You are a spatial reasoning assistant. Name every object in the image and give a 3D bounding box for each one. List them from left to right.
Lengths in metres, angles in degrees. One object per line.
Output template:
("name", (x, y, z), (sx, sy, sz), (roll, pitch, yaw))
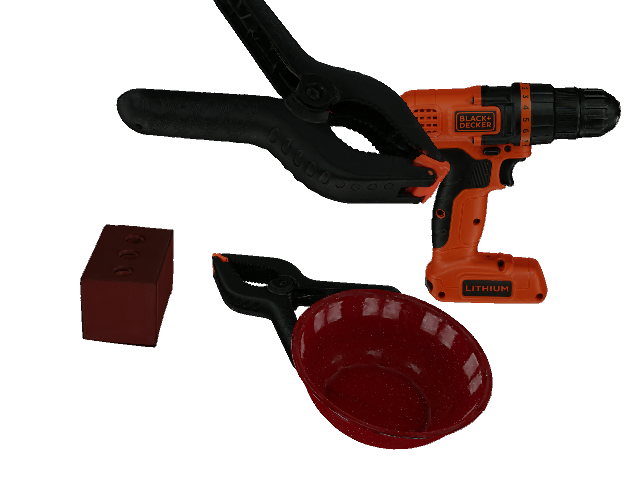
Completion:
("foam brick", (-0.135, 0.031, 0.751), (0.053, 0.051, 0.078), (5, 30, -1))
("clamp", (-0.041, 0.064, 1.122), (0.210, 0.036, 0.164), (19, 34, 27))
("clamp", (-0.018, -0.064, 0.561), (0.171, 0.120, 0.039), (35, -28, 7))
("bowl", (0.051, 0.111, 0.845), (0.162, 0.055, 0.162), (9, 37, -7))
("power drill", (0.158, -0.041, 0.910), (0.184, 0.188, 0.057), (1, 17, 9))
